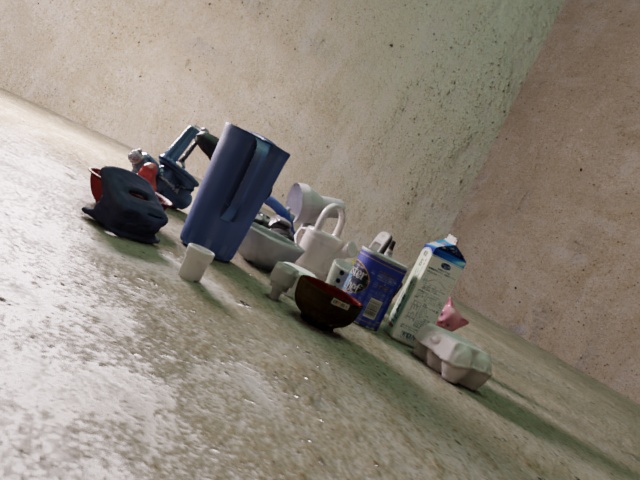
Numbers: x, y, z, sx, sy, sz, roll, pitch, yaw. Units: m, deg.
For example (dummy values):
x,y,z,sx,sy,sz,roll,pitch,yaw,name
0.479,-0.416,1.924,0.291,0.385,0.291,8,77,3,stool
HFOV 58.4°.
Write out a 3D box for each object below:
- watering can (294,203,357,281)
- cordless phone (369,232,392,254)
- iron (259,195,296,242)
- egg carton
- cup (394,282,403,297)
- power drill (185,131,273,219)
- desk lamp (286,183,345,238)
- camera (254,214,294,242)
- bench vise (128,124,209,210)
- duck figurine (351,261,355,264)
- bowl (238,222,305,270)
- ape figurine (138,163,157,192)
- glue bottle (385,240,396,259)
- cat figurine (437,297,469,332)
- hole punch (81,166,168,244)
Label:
x,y,z,sx,sy,sz,roll,pitch,yaw,name
0.014,0.005,1.401,0.172,0.194,0.101,27,4,17,watering can
0.154,0.071,1.516,0.094,0.185,0.147,23,4,-38,cordless phone
-0.159,-0.065,1.624,0.259,0.141,0.118,25,4,-13,iron
0.237,0.209,1.041,0.107,0.069,0.150,24,4,-27,egg carton
0.126,0.119,1.358,0.118,0.095,0.091,25,4,-12,cup
-0.226,-0.116,1.333,0.231,0.208,0.075,23,5,-41,power drill
-0.025,-0.048,1.735,0.204,0.213,0.117,24,4,-29,desk lamp
-0.122,-0.013,1.453,0.143,0.101,0.136,25,4,-24,camera
-0.355,-0.190,1.394,0.121,0.220,0.208,27,4,17,bench vise
0.123,0.100,1.683,0.104,0.086,0.078,28,4,34,duck figurine
-0.121,0.017,1.230,0.167,0.075,0.167,26,4,-1,bowl
-0.397,-0.132,1.287,0.077,0.092,0.076,27,4,12,ape figurine
0.171,0.080,1.606,0.078,0.173,0.037,28,4,30,glue bottle
0.265,0.178,1.296,0.067,0.118,0.127,23,5,-45,cat figurine
-0.295,-0.055,0.901,0.100,0.091,0.109,28,4,31,hole punch
